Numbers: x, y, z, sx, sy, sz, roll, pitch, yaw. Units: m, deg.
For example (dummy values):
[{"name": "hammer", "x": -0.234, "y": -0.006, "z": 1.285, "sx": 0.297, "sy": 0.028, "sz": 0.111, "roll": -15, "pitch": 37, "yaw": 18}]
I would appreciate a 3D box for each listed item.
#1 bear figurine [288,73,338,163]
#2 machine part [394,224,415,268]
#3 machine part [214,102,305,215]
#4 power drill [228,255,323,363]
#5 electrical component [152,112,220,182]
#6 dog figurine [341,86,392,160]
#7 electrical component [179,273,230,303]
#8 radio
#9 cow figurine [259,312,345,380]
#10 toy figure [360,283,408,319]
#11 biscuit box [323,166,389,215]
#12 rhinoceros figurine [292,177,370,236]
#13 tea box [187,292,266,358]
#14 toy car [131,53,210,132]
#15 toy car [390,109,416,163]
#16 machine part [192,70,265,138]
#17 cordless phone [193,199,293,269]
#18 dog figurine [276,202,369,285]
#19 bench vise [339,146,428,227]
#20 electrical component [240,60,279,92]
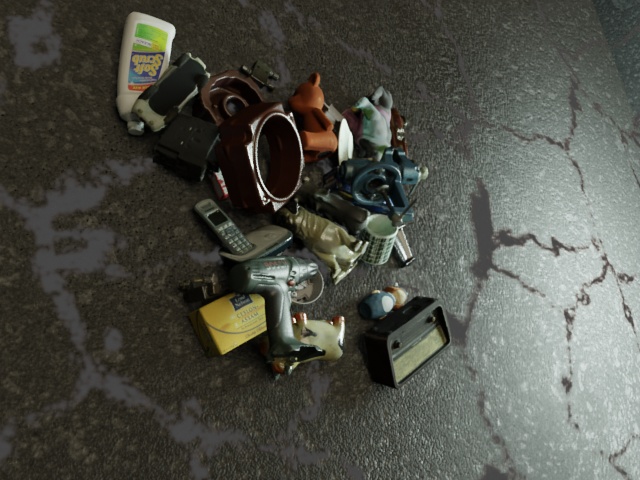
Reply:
[{"name": "bear figurine", "x": -0.034, "y": -0.285, "z": 1.259, "sx": 0.132, "sy": 0.120, "sz": 0.196, "roll": -12, "pitch": 79, "yaw": -34}, {"name": "machine part", "x": 0.199, "y": 0.002, "z": 1.368, "sx": 0.084, "sy": 0.039, "sz": 0.139, "roll": -16, "pitch": 81, "yaw": -44}, {"name": "machine part", "x": -0.115, "y": -0.170, "z": 1.111, "sx": 0.201, "sy": 0.087, "sz": 0.201, "roll": -50, "pitch": 133, "yaw": -49}, {"name": "power drill", "x": -0.059, "y": 0.123, "z": 1.013, "sx": 0.232, "sy": 0.086, "sz": 0.207, "roll": 11, "pitch": 62, "yaw": -49}, {"name": "electrical component", "x": -0.252, "y": -0.185, "z": 1.079, "sx": 0.134, "sy": 0.058, "sz": 0.115, "roll": 21, "pitch": 61, "yaw": -4}, {"name": "dog figurine", "x": 0.156, "y": -0.270, "z": 1.399, "sx": 0.191, "sy": 0.108, "sz": 0.219, "roll": -42, "pitch": 103, "yaw": -41}, {"name": "electrical component", "x": -0.214, "y": 0.088, "z": 1.000, "sx": 0.078, "sy": 0.102, "sz": 0.045, "roll": -16, "pitch": 90, "yaw": -44}, {"name": "radio", "x": 0.207, "y": 0.228, "z": 1.243, "sx": 0.229, "sy": 0.073, "sz": 0.131, "roll": -27, "pitch": 109, "yaw": -40}, {"name": "cow figurine", "x": -0.036, "y": 0.215, "z": 1.093, "sx": 0.195, "sy": 0.085, "sz": 0.127, "roll": 9, "pitch": 62, "yaw": -34}, {"name": "toy figure", "x": 0.160, "y": 0.146, "z": 1.275, "sx": 0.154, "sy": 0.058, "sz": 0.064, "roll": -17, "pitch": 122, "yaw": -40}, {"name": "biscuit box", "x": 0.106, "y": -0.119, "z": 1.330, "sx": 0.202, "sy": 0.063, "sz": 0.059, "roll": 14, "pitch": 67, "yaw": -31}, {"name": "rhinoceros figurine", "x": 0.020, "y": -0.075, "z": 1.216, "sx": 0.190, "sy": 0.112, "sz": 0.073, "roll": 30, "pitch": 96, "yaw": 12}, {"name": "tea box", "x": -0.155, "y": 0.146, "z": 1.040, "sx": 0.169, "sy": 0.068, "sz": 0.098, "roll": -27, "pitch": 90, "yaw": -38}, {"name": "toy car", "x": -0.289, "y": -0.294, "z": 1.057, "sx": 0.073, "sy": 0.056, "sz": 0.202, "roll": 45, "pitch": 52, "yaw": -22}, {"name": "toy car", "x": 0.214, "y": -0.266, "z": 1.470, "sx": 0.089, "sy": 0.053, "sz": 0.202, "roll": 5, "pitch": 69, "yaw": -39}, {"name": "machine part", "x": -0.193, "y": -0.285, "z": 1.185, "sx": 0.179, "sy": 0.056, "sz": 0.179, "roll": 14, "pitch": 66, "yaw": -32}, {"name": "cordless phone", "x": -0.161, "y": -0.022, "z": 1.100, "sx": 0.146, "sy": 0.088, "sz": 0.184, "roll": -33, "pitch": 78, "yaw": -39}, {"name": "dog figurine", "x": 0.000, "y": -0.007, "z": 1.205, "sx": 0.191, "sy": 0.172, "sz": 0.121, "roll": 39, "pitch": 81, "yaw": 16}, {"name": "bench vise", "x": 0.163, "y": -0.117, "z": 1.231, "sx": 0.223, "sy": 0.128, "sz": 0.241, "roll": 9, "pitch": 41, "yaw": -25}, {"name": "electrical component", "x": -0.144, "y": -0.397, "z": 1.282, "sx": 0.094, "sy": 0.021, "sz": 0.063, "roll": 28, "pitch": 59, "yaw": -24}]
